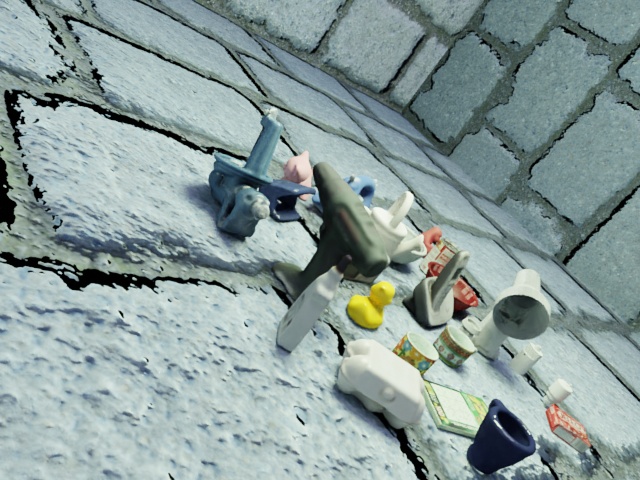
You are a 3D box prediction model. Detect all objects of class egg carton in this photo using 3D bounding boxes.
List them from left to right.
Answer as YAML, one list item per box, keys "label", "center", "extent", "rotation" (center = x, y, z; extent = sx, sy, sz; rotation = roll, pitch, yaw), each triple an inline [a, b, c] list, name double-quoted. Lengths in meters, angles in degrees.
- label: "egg carton"
  center: [0.097, 0.224, 0.897]
  extent: [0.150, 0.069, 0.107]
  rotation: [35, 22, -5]

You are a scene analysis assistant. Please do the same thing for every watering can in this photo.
- label: "watering can"
  center: [0.160, -0.027, 1.329]
  extent: [0.173, 0.194, 0.100]
  rotation: [26, 24, -27]

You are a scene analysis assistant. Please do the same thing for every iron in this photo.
- label: "iron"
  center: [0.090, -0.111, 1.462]
  extent: [0.118, 0.141, 0.259]
  rotation: [43, 22, 16]

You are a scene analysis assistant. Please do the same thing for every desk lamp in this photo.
- label: "desk lamp"
  center: [0.429, 0.170, 1.318]
  extent: [0.118, 0.213, 0.203]
  rotation: [37, 22, 1]

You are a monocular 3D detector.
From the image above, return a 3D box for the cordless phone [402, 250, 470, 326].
- label: "cordless phone"
  center: [0.287, 0.101, 1.278]
  extent: [0.094, 0.185, 0.148]
  rotation: [46, 23, 23]

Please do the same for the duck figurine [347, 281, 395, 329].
- label: "duck figurine"
  center: [0.106, 0.117, 1.102]
  extent: [0.077, 0.086, 0.105]
  rotation: [45, 23, 20]

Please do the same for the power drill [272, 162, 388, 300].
- label: "power drill"
  center: [0.009, 0.004, 1.016]
  extent: [0.076, 0.208, 0.229]
  rotation: [5, 38, -53]

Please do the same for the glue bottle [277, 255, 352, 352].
- label: "glue bottle"
  center: [-0.004, 0.089, 0.871]
  extent: [0.037, 0.173, 0.078]
  rotation: [33, 22, -11]

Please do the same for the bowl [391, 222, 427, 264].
- label: "bowl"
  center: [0.186, 0.007, 1.461]
  extent: [0.168, 0.074, 0.167]
  rotation: [31, 22, -14]

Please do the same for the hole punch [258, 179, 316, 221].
- label: "hole punch"
  center: [-0.079, -0.104, 1.258]
  extent: [0.101, 0.091, 0.109]
  rotation: [44, 23, 17]

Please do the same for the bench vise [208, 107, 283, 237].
- label: "bench vise"
  center: [-0.115, -0.125, 1.070]
  extent: [0.122, 0.219, 0.207]
  rotation: [6, 37, -53]

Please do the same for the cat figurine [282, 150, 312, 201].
- label: "cat figurine"
  center: [-0.049, -0.159, 1.379]
  extent: [0.067, 0.117, 0.128]
  rotation: [45, 23, 20]

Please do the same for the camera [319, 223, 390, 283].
- label: "camera"
  center: [0.068, 0.009, 1.242]
  extent: [0.144, 0.100, 0.136]
  rotation: [16, 30, -42]

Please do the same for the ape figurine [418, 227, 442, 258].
- label: "ape figurine"
  center: [0.315, 0.002, 1.645]
  extent: [0.076, 0.092, 0.078]
  rotation: [40, 22, 8]

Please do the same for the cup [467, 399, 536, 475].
- label: "cup"
  center: [0.283, 0.326, 0.940]
  extent: [0.092, 0.095, 0.117]
  rotation: [29, 23, -20]
